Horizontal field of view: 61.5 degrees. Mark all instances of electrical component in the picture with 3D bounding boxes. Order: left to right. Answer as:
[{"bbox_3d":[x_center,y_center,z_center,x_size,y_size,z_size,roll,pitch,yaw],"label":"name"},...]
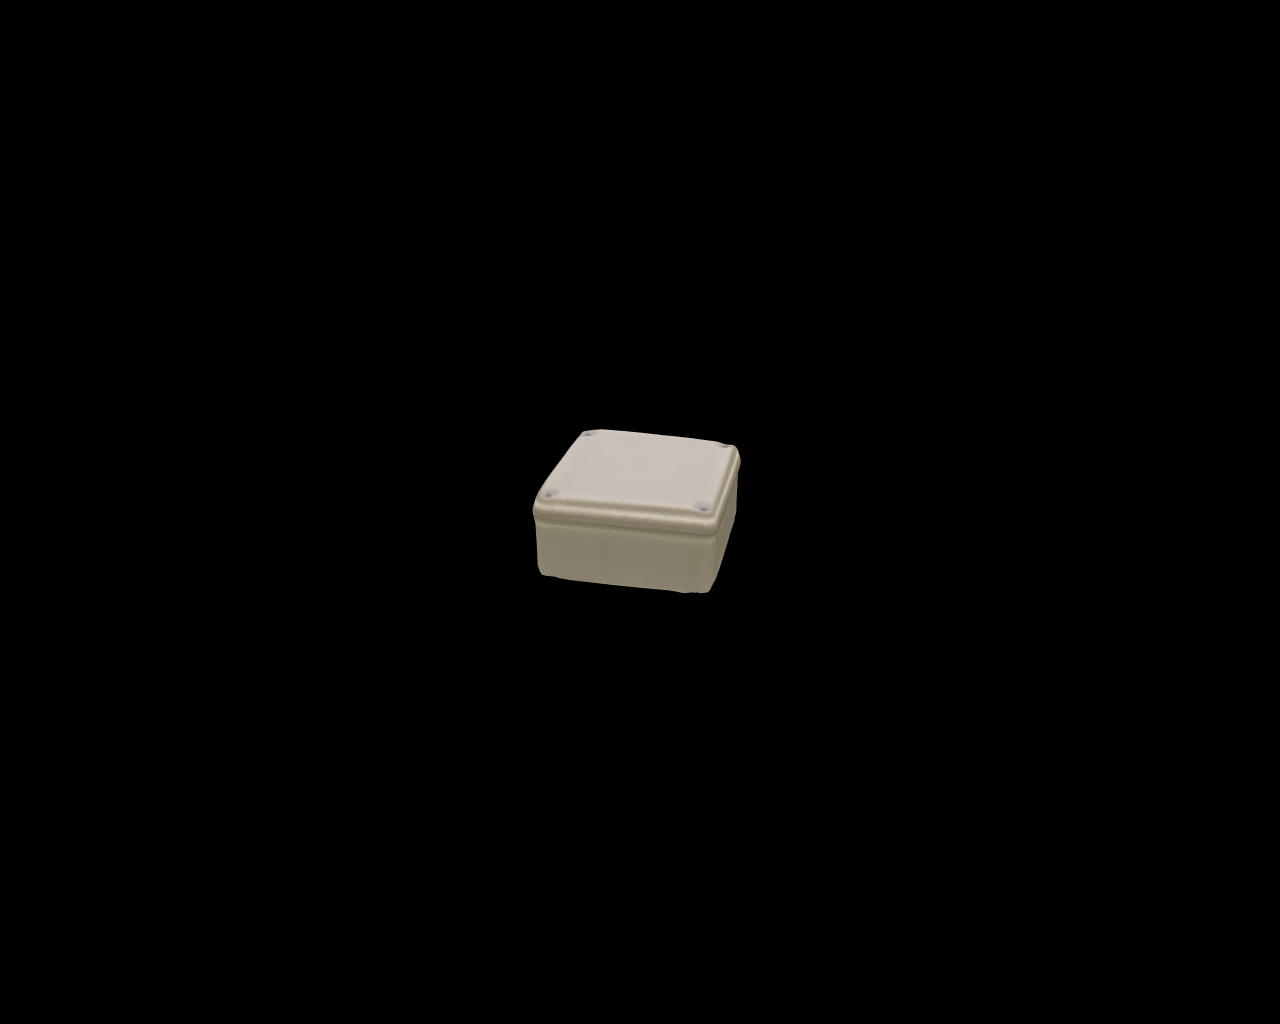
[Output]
[{"bbox_3d":[0.001,-0.003,0.650,0.109,0.056,0.109,6,28,12],"label":"electrical component"}]
